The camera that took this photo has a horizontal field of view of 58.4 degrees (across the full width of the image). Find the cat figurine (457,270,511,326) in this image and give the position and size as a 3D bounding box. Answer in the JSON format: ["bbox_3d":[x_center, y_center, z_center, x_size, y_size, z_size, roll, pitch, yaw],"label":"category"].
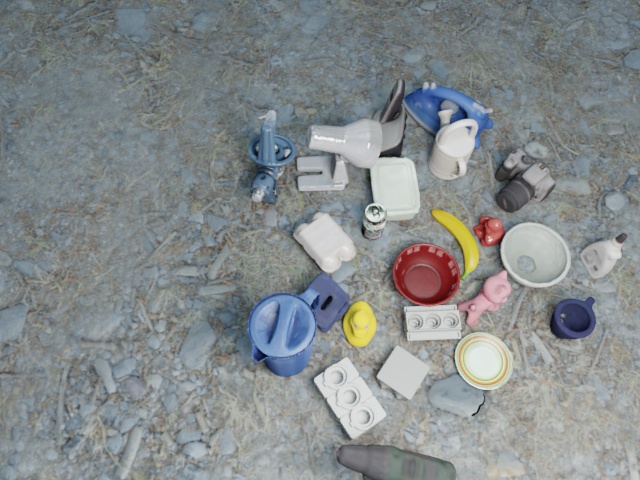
[{"bbox_3d":[0.387,0.130,1.319,0.128,0.118,0.067,-32,70,-15],"label":"cat figurine"}]

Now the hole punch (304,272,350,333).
[{"bbox_3d":[0.010,0.143,1.319,0.101,0.091,0.109,34,69,14],"label":"hole punch"}]

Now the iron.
[{"bbox_3d":[0.338,-0.356,1.526,0.258,0.141,0.119,31,69,12],"label":"iron"}]

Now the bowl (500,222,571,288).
[{"bbox_3d":[0.509,0.047,1.384,0.167,0.075,0.167,1,66,-1],"label":"bowl"}]

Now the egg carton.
[{"bbox_3d":[0.013,0.005,1.394,0.107,0.069,0.150,-37,71,-16],"label":"egg carton"}]

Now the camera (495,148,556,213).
[{"bbox_3d":[0.505,-0.146,1.457,0.137,0.101,0.143,-38,72,-17],"label":"camera"}]

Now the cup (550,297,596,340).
[{"bbox_3d":[0.575,0.181,1.313,0.118,0.095,0.091,-41,72,-17],"label":"cup"}]

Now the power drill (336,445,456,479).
[{"bbox_3d":[0.140,0.448,1.119,0.229,0.208,0.075,9,66,3],"label":"power drill"}]

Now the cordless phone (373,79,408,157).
[{"bbox_3d":[0.183,-0.313,1.479,0.094,0.185,0.147,5,65,1],"label":"cordless phone"}]

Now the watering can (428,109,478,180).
[{"bbox_3d":[0.335,-0.249,1.448,0.101,0.194,0.172,-31,70,-14],"label":"watering can"}]

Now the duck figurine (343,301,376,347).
[{"bbox_3d":[0.092,0.184,1.305,0.077,0.086,0.104,6,66,2],"label":"duck figurine"}]

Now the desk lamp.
[{"bbox_3d":[0.042,-0.212,1.414,0.203,0.213,0.118,-4,66,-3],"label":"desk lamp"}]

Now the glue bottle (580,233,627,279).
[{"bbox_3d":[0.673,0.027,1.343,0.037,0.173,0.078,-15,67,-8],"label":"glue bottle"}]

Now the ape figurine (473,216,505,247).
[{"bbox_3d":[0.421,-0.027,1.405,0.076,0.092,0.078,17,66,7],"label":"ape figurine"}]

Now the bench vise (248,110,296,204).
[{"bbox_3d":[-0.117,-0.199,1.400,0.121,0.220,0.207,-3,66,-3],"label":"bench vise"}]
